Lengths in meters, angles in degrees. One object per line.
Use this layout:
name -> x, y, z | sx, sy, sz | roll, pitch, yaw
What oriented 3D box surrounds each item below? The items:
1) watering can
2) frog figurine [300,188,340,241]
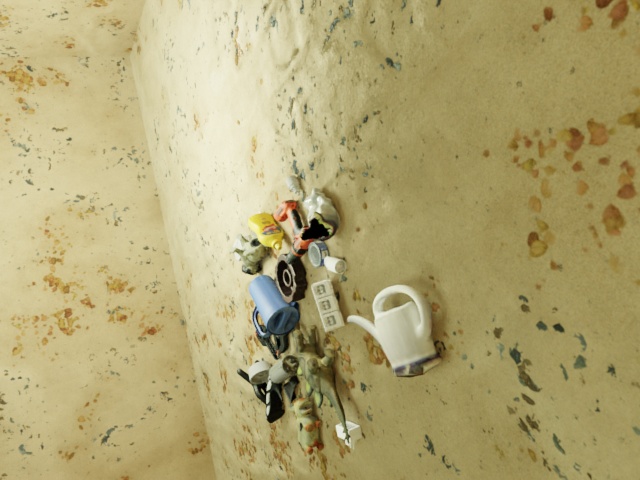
watering can -> 0.189, 0.243, 1.319 | 0.342, 0.104, 0.227 | -43, 62, 56
frog figurine -> 0.005, -0.080, 1.584 | 0.163, 0.123, 0.134 | -78, -5, -49
